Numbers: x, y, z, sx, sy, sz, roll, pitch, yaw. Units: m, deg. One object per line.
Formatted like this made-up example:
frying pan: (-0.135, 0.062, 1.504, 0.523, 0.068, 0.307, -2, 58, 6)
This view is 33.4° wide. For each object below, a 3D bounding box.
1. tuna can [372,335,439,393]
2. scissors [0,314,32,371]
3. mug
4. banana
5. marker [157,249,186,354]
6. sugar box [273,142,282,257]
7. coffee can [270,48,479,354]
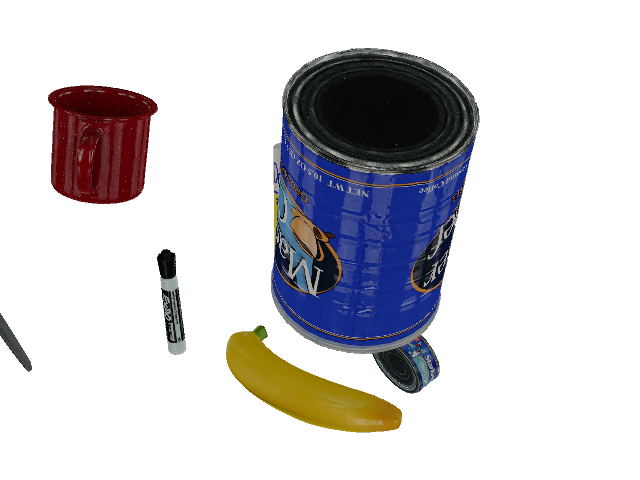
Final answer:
tuna can: (0.099, 0.139, 1.271, 0.033, 0.086, 0.086, -35, 17, -25)
scissors: (-0.344, 0.033, 1.077, 0.016, 0.201, 0.096, -26, 26, 22)
mug: (-0.192, -0.078, 0.921, 0.093, 0.081, 0.117, 7, 23, -6)
banana: (-0.021, 0.110, 0.855, 0.069, 0.037, 0.198, -23, 32, -30)
marker: (-0.153, 0.063, 1.098, 0.020, 0.121, 0.020, -2, 29, 1)
sugar box: (-0.026, -0.024, 1.290, 0.048, 0.176, 0.093, -10, 25, -17)
coffee can: (0.026, -0.020, 0.596, 0.102, 0.140, 0.103, 3, 45, -3)
